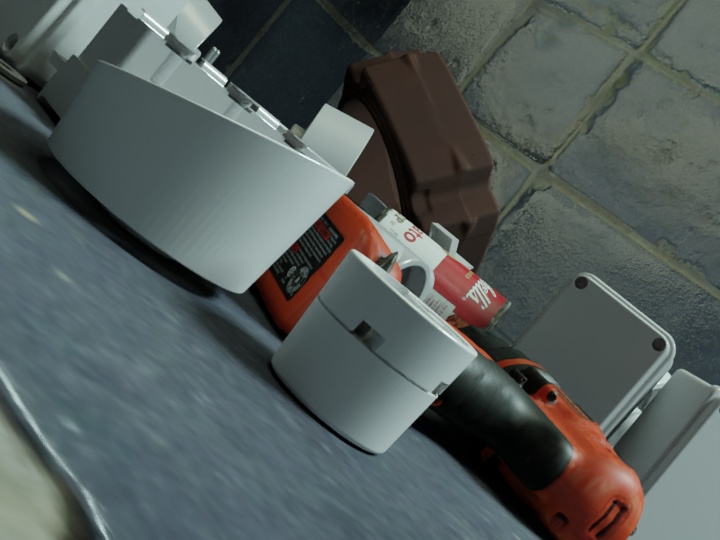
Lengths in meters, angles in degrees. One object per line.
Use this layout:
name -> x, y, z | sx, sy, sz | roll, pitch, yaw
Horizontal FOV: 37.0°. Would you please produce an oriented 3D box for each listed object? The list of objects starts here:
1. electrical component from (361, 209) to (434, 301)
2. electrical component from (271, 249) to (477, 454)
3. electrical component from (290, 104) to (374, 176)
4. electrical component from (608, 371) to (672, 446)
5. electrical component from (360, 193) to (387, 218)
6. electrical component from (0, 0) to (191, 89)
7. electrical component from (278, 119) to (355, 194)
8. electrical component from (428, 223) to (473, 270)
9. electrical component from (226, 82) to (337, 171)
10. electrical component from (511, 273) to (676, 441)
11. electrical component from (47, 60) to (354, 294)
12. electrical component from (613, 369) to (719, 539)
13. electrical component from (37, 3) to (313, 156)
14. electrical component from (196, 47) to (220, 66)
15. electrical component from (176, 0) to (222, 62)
electrical component -> 0.000, 0.000, 0.614 | 0.059, 0.053, 0.095 | 42, 4, 29
electrical component -> 0.003, 0.028, 0.363 | 0.055, 0.047, 0.055 | 40, 4, -3
electrical component -> -0.043, -0.093, 0.932 | 0.060, 0.108, 0.108 | 34, 4, -6
electrical component -> 0.177, 0.104, 0.755 | 0.108, 0.108, 0.060 | 36, 12, -49
electrical component -> 0.025, -0.006, 0.846 | 0.099, 0.064, 0.099 | 40, 4, -3
electrical component -> -0.146, -0.152, 0.557 | 0.109, 0.108, 0.056 | 43, 2, 41
electrical component -> -0.057, -0.088, 1.039 | 0.096, 0.061, 0.062 | 37, 5, -39
electrical component -> 0.040, 0.009, 0.768 | 0.064, 0.081, 0.042 | 7, 16, -21
electrical component -> -0.077, -0.087, 0.829 | 0.108, 0.060, 0.108 | 40, 4, -3
electrical component -> 0.131, 0.067, 0.662 | 0.078, 0.113, 0.057 | 41, 1, 21
electrical component -> -0.060, -0.039, 0.394 | 0.099, 0.064, 0.099 | 39, 3, -3
electrical component -> 0.211, 0.137, 0.664 | 0.109, 0.108, 0.056 | 39, 1, -17
electrical component -> -0.082, -0.067, 0.518 | 0.121, 0.063, 0.079 | 37, 5, -41
electrical component -> -0.137, -0.148, 0.862 | 0.052, 0.073, 0.138 | 40, 4, -2
electrical component -> -0.139, -0.149, 0.696 | 0.064, 0.099, 0.099 | 45, 2, -16
